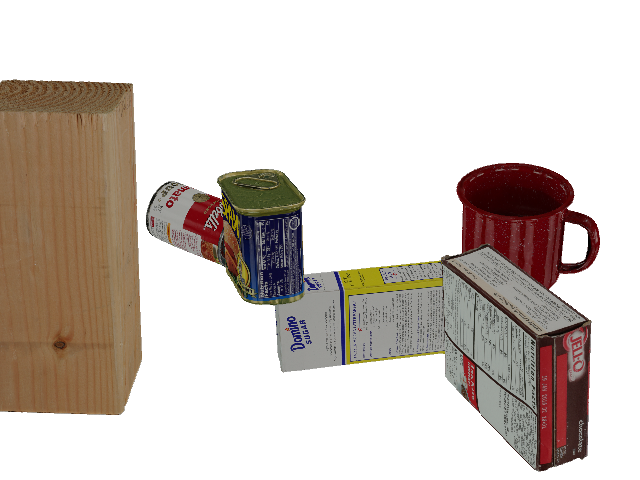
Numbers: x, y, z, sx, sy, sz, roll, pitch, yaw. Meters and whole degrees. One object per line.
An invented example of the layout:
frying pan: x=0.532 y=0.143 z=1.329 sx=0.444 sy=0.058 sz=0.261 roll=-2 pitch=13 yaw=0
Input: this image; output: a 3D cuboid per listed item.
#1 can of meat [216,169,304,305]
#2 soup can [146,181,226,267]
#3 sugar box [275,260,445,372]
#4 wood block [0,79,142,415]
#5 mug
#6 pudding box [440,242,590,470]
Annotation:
can of meat: x=-0.048 y=-0.003 z=0.868 sx=0.057 sy=0.084 sz=0.102 roll=-7 pitch=22 yaw=-14
soup can: x=-0.131 y=-0.018 z=1.166 sx=0.102 sy=0.068 sz=0.068 roll=21 pitch=9 yaw=25
sugar box: x=0.043 y=0.075 z=1.071 sx=0.176 sy=0.093 sz=0.048 roll=-4 pitch=28 yaw=-5
wood block: x=-0.173 y=0.004 z=0.713 sx=0.091 sy=0.206 sz=0.090 roll=2 pitch=21 yaw=-1
mug: x=0.169 y=-0.004 z=0.870 sx=0.117 sy=0.081 sz=0.093 roll=10 pitch=34 yaw=21
pudding box: x=0.112 y=0.065 z=0.621 sx=0.039 sy=0.090 sz=0.114 roll=-14 pitch=27 yaw=-19
